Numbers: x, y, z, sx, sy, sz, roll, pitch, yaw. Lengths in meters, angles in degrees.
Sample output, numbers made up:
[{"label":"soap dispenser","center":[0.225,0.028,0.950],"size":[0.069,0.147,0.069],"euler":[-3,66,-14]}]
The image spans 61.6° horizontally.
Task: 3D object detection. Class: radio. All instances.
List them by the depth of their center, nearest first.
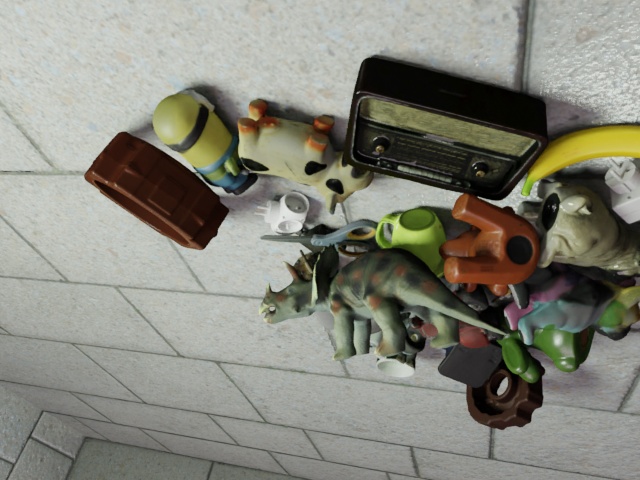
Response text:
[{"label":"radio","center":[0.147,-0.132,0.669],"size":[0.230,0.073,0.131],"euler":[15,146,1]}]

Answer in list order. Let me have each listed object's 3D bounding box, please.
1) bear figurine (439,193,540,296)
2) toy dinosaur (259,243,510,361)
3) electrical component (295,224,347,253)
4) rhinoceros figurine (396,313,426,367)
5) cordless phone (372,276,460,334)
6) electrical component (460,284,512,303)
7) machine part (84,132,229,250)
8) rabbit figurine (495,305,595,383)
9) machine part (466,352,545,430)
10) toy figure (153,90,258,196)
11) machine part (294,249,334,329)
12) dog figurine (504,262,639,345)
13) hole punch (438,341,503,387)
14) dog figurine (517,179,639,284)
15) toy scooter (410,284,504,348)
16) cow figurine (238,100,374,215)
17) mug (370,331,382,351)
[{"label":"bear figurine","center":[0.213,0.012,0.752],"size":[0.132,0.120,0.196],"euler":[12,175,-10]},{"label":"toy dinosaur","center":[0.087,0.078,0.810],"size":[0.405,0.192,0.131],"euler":[-18,168,41]},{"label":"electrical component","center":[-0.002,-0.003,0.952],"size":[0.094,0.021,0.063],"euler":[35,140,-25]},{"label":"rhinoceros figurine","center":[0.179,0.188,1.063],"size":[0.073,0.112,0.190],"euler":[35,163,1]},{"label":"cordless phone","center":[0.147,0.107,0.963],"size":[0.184,0.089,0.146],"euler":[9,109,2]},{"label":"electrical component","center":[0.288,0.066,0.916],"size":[0.102,0.045,0.078],"euler":[21,147,-8]},{"label":"machine part","center":[-0.253,-0.073,0.836],"size":[0.201,0.087,0.202],"euler":[38,163,-23]},{"label":"rabbit figurine","center":[0.384,0.172,0.958],"size":[0.170,0.159,0.121],"euler":[0,155,46]},{"label":"machine part","center":[0.379,0.301,1.104],"size":[0.056,0.179,0.179],"euler":[29,143,-22]},{"label":"toy figure","center":[-0.161,-0.133,0.773],"size":[0.082,0.089,0.180],"euler":[-12,135,23]},{"label":"machine part","center":[0.007,0.102,1.046],"size":[0.079,0.079,0.242],"euler":[-1,141,22]},{"label":"dog figurine","center":[0.395,0.072,0.831],"size":[0.219,0.191,0.108],"euler":[-14,-177,1]},{"label":"hole punch","center":[0.307,0.225,1.112],"size":[0.142,0.092,0.115],"euler":[26,116,-10]},{"label":"dog figurine","center":[0.379,-0.008,0.714],"size":[0.191,0.121,0.172],"euler":[9,175,1]},{"label":"toy scooter","center":[0.232,0.140,0.921],"size":[0.135,0.075,0.183],"euler":[-22,142,18]},{"label":"cow figurine","center":[-0.019,-0.110,0.757],"size":[0.195,0.085,0.127],"euler":[14,139,-2]},{"label":"mug","center":[0.100,0.171,1.082],"size":[0.081,0.107,0.109],"euler":[14,143,4]}]
